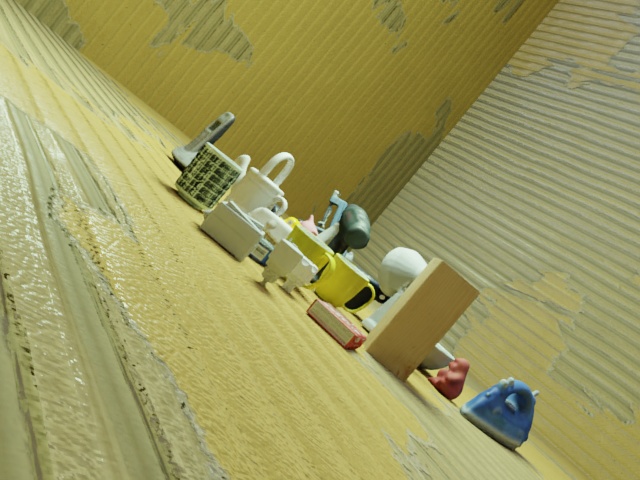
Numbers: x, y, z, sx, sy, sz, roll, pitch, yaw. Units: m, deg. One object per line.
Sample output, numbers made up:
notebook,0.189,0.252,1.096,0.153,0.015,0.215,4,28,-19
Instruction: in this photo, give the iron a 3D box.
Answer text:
iron,0.408,0.363,1.266,0.118,0.141,0.259,41,2,43

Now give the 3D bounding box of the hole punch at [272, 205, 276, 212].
hole punch,-0.157,-0.084,1.456,0.108,0.091,0.101,41,2,23

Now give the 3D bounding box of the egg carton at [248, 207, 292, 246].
egg carton,-0.093,-0.007,1.231,0.150,0.069,0.107,41,2,28

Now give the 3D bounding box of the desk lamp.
desk lamp,0.195,0.138,1.275,0.118,0.213,0.202,38,2,-39

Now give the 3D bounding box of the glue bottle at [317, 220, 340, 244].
glue bottle,0.013,0.005,1.456,0.037,0.173,0.078,41,2,40

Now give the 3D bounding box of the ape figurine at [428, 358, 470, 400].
ape figurine,0.293,0.299,1.265,0.076,0.092,0.078,40,2,23

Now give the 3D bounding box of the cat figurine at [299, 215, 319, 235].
cat figurine,-0.052,-0.018,1.568,0.067,0.117,0.127,39,2,-21

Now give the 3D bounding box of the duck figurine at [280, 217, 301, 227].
duck figurine,-0.079,-0.013,1.414,0.105,0.086,0.077,39,2,-25

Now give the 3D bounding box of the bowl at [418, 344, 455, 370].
bowl,0.240,0.262,1.386,0.167,0.074,0.167,40,2,-1

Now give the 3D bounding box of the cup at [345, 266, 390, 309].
cup,0.102,0.134,1.377,0.118,0.095,0.091,39,2,-10

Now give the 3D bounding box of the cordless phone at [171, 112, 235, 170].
cordless phone,-0.266,-0.234,1.405,0.094,0.185,0.147,38,2,-45

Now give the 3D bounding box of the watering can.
watering can,-0.137,-0.128,1.320,0.173,0.194,0.101,40,2,0

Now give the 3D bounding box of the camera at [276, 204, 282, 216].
camera,-0.169,-0.108,1.645,0.137,0.101,0.143,40,2,-7

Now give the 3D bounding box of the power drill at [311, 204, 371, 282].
power drill,0.039,0.008,1.341,0.076,0.208,0.229,39,2,-14

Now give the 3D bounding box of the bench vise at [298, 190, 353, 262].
bench vise,0.027,-0.024,1.711,0.208,0.219,0.121,39,2,-9
